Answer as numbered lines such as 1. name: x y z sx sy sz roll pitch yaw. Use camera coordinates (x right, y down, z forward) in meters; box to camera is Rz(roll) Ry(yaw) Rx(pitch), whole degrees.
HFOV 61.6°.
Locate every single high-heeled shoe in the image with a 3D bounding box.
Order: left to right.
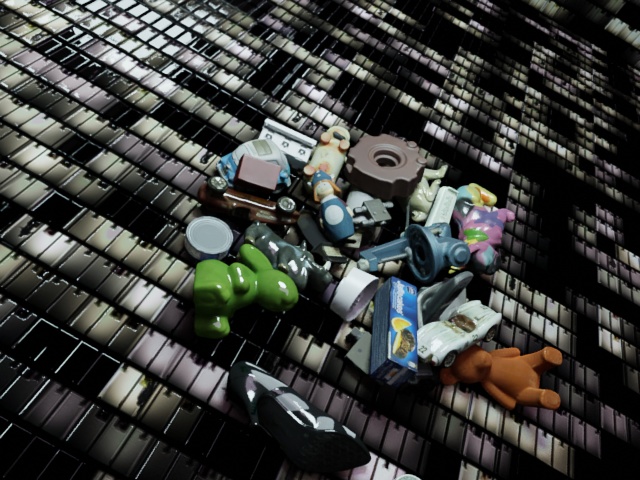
1. high-heeled shoe: -0.036 0.275 0.850 0.248 0.086 0.145 31 12 -24

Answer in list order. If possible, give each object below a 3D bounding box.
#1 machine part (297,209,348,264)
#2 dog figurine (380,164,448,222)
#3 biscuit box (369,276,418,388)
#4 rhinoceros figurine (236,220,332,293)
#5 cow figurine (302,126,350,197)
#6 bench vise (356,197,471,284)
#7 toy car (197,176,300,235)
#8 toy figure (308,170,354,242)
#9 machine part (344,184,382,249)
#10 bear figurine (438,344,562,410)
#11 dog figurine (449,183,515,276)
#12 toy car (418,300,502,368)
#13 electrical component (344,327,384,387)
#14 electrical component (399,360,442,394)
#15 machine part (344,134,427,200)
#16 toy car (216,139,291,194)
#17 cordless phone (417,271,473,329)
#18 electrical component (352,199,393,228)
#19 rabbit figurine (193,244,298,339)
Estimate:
1. machine part: -0.002 -0.003 1.088 0.084 0.039 0.139 -3 49 -52
2. dog figurine: 0.184 -0.134 1.273 0.191 0.121 0.172 21 42 10
3. biscuit box: 0.132 0.156 0.951 0.059 0.062 0.203 26 39 -12
4. rhinoceros figurine: -0.066 0.039 1.014 0.190 0.073 0.112 33 37 4
5. cow figurine: 0.020 -0.178 1.212 0.085 0.127 0.195 22 62 0
6. bench vise: 0.176 0.019 1.089 0.241 0.128 0.224 -14 26 -18
7. toy car: -0.139 -0.060 1.044 0.202 0.089 0.053 18 48 -14
8. toy figure: 0.022 -0.073 1.082 0.064 0.058 0.154 -19 81 -21
9. machine part: 0.094 -0.069 1.173 0.079 0.079 0.243 24 45 -7
10. bear figurine: 0.331 0.237 1.003 0.196 0.132 0.120 25 63 -14
11. dog figurine: 0.347 -0.014 1.236 0.192 0.108 0.219 42 50 10
12. toy car: 0.249 0.169 0.978 0.202 0.056 0.074 -20 35 -33
13. electrical component: 0.087 0.205 0.967 0.102 0.045 0.078 35 67 6
14. electrical component: 0.169 0.218 0.991 0.075 0.047 0.119 1 52 -27
15. machine part: 0.144 -0.165 1.180 0.179 0.056 0.179 3 47 -3
16. toy car: -0.130 -0.162 1.124 0.161 0.103 0.109 -7 56 -33
17. cordless phone: 0.251 0.103 1.033 0.146 0.184 0.089 -17 62 -35
18. electrical component: 0.116 -0.053 1.099 0.094 0.021 0.063 -11 55 -26
19. rabbit figurine: -0.124 0.087 0.913 0.170 0.121 0.159 2 29 -7
